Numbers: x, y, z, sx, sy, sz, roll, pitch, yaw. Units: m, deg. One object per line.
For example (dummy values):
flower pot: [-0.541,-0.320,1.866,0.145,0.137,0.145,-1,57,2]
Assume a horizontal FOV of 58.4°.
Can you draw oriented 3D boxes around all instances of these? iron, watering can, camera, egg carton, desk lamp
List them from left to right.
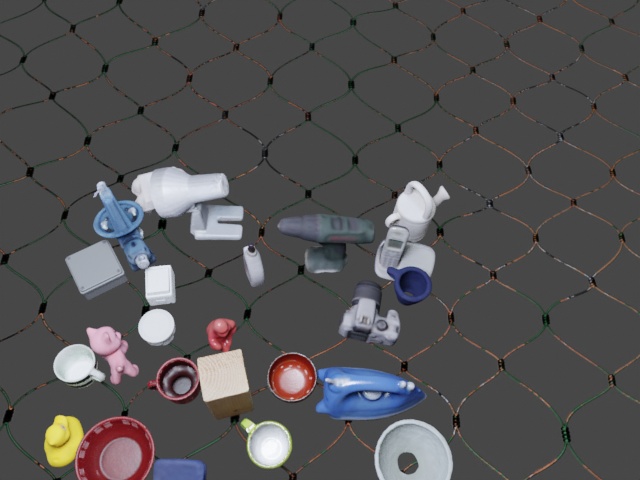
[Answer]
egg carton: [-0.412,-0.130,1.499,0.150,0.069,0.107,-17,65,-12]
desk lamp: [-0.296,-0.094,1.408,0.203,0.213,0.118,0,63,-4]
camera: [0.125,0.169,1.368,0.143,0.101,0.137,11,63,2]
iron: [0.121,0.328,1.264,0.258,0.141,0.118,1,63,-3]
watering can: [0.246,-0.084,1.454,0.100,0.194,0.173,38,67,15]

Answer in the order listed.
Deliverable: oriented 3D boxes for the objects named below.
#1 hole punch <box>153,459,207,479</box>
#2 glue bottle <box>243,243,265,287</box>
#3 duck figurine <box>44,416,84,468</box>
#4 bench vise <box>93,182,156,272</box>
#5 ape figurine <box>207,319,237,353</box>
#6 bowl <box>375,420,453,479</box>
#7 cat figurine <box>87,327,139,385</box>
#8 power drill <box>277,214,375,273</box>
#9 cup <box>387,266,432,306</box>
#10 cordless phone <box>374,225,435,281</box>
hole punch: [-0.286,0.502,1.173,0.108,0.091,0.101,3,63,-2]
glue bottle: [-0.161,0.048,1.368,0.037,0.173,0.078,-21,66,-14]
duck figurine: [-0.545,0.419,1.199,0.077,0.086,0.104,2,63,-3]
bench vise: [-0.458,-0.038,1.364,0.207,0.220,0.122,37,66,14]
ape figurine: [-0.229,0.211,1.325,0.078,0.092,0.076,-36,70,-20]
bowl: [0.195,0.478,1.230,0.167,0.075,0.167,2,63,-3]
cat figurine: [-0.465,0.247,1.275,0.067,0.118,0.127,-28,68,-17]
power drill: [0.013,0.005,1.383,0.229,0.208,0.075,-4,63,-6]
cup: [0.208,0.116,1.404,0.117,0.095,0.092,32,65,12]
cordless phone: [0.215,0.030,1.398,0.147,0.185,0.094,8,63,0]
